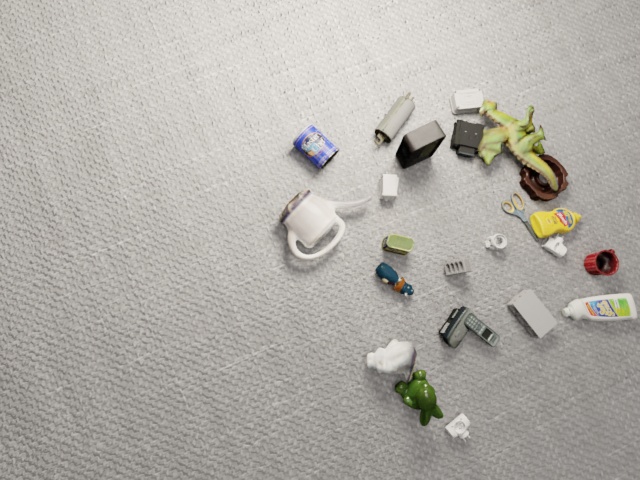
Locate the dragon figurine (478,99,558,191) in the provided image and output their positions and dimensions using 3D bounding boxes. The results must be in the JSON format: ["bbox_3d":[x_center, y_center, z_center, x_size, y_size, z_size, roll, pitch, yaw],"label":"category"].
[{"bbox_3d":[0.703,-0.344,1.897,0.242,0.121,0.413,-17,81,5],"label":"dragon figurine"}]

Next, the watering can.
[{"bbox_3d":[0.006,-0.091,1.814,0.225,0.103,0.350,43,80,3],"label":"watering can"}]

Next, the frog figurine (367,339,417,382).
[{"bbox_3d":[0.242,0.395,1.743,0.160,0.119,0.141,17,47,7],"label":"frog figurine"}]
